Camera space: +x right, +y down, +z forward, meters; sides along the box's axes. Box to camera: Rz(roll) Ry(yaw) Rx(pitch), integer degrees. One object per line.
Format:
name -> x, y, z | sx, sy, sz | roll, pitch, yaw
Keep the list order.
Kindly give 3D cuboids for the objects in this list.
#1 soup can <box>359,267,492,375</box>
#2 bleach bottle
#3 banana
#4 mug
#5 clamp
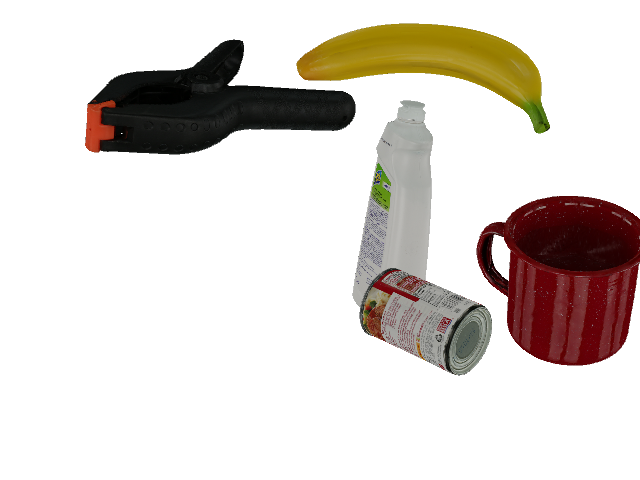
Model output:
soup can -> 0.096, 0.073, 0.968 | 0.102, 0.068, 0.068 | 23, 15, 38
bleach bottle -> 0.092, -0.034, 1.232 | 0.068, 0.251, 0.103 | -2, 22, -24
banana -> 0.083, -0.134, 0.807 | 0.198, 0.069, 0.037 | 14, -35, 15
mug -> 0.157, 0.025, 0.715 | 0.117, 0.081, 0.093 | 19, 40, 30
clamp -> -0.076, -0.090, 0.662 | 0.171, 0.039, 0.120 | -12, 29, -36
